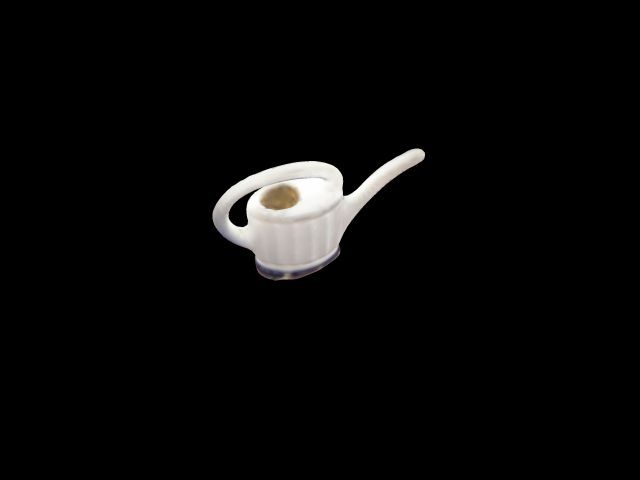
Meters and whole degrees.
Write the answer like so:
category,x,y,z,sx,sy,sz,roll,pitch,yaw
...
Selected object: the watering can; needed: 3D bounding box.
category,x,y,z,sx,sy,sz,roll,pitch,yaw
watering can,0.003,-0.043,0.850,0.348,0.106,0.219,-12,-41,-11
